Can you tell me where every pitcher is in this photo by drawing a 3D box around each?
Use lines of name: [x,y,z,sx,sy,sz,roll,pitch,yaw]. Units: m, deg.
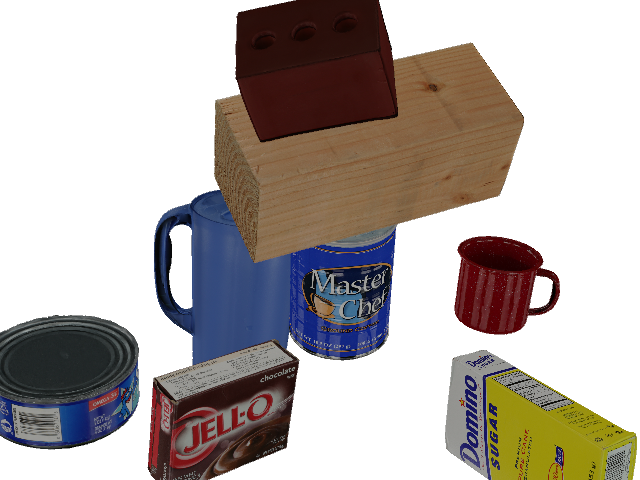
pitcher: [-0.102,0.067,1.251,0.149,0.243,0.144,21,25,35]

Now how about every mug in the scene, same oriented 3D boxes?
mug: [0.205,0.052,1.180,0.117,0.081,0.093,7,25,4]

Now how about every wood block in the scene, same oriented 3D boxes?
wood block: [0.033,-0.067,0.793,0.205,0.091,0.090,-15,-34,-17]

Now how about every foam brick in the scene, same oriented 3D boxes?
foam brick: [-0.002,-0.093,0.565,0.078,0.053,0.051,-10,-36,11]

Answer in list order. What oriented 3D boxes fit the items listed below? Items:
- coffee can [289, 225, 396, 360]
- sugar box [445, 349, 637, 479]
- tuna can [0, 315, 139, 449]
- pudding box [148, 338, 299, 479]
coffee can: [0.020,0.031,1.045,0.103,0.140,0.103,1,34,-1]
sugar box: [0.174,0.166,0.874,0.048,0.093,0.176,-11,22,-34]
tuna can: [-0.142,0.077,0.587,0.086,0.034,0.086,2,27,-1]
pudding box: [-0.074,0.132,0.812,0.113,0.090,0.039,-17,40,-36]
